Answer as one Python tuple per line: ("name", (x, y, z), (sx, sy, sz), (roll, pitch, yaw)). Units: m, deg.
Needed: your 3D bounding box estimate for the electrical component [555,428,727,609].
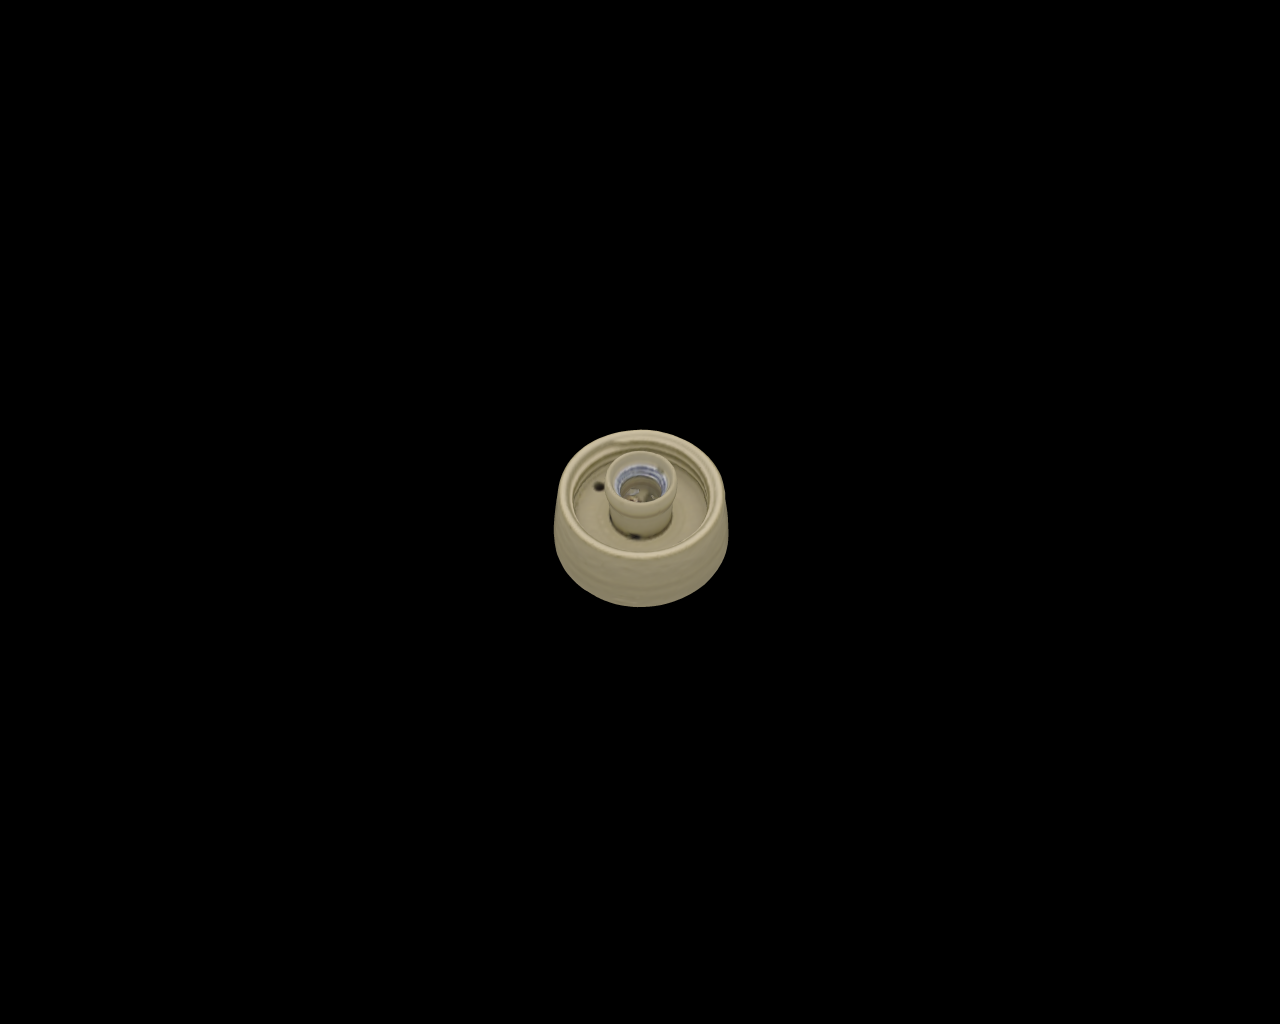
("electrical component", (0.001, -0.003, 0.650), (0.108, 0.108, 0.060), (0, -37, 0))
